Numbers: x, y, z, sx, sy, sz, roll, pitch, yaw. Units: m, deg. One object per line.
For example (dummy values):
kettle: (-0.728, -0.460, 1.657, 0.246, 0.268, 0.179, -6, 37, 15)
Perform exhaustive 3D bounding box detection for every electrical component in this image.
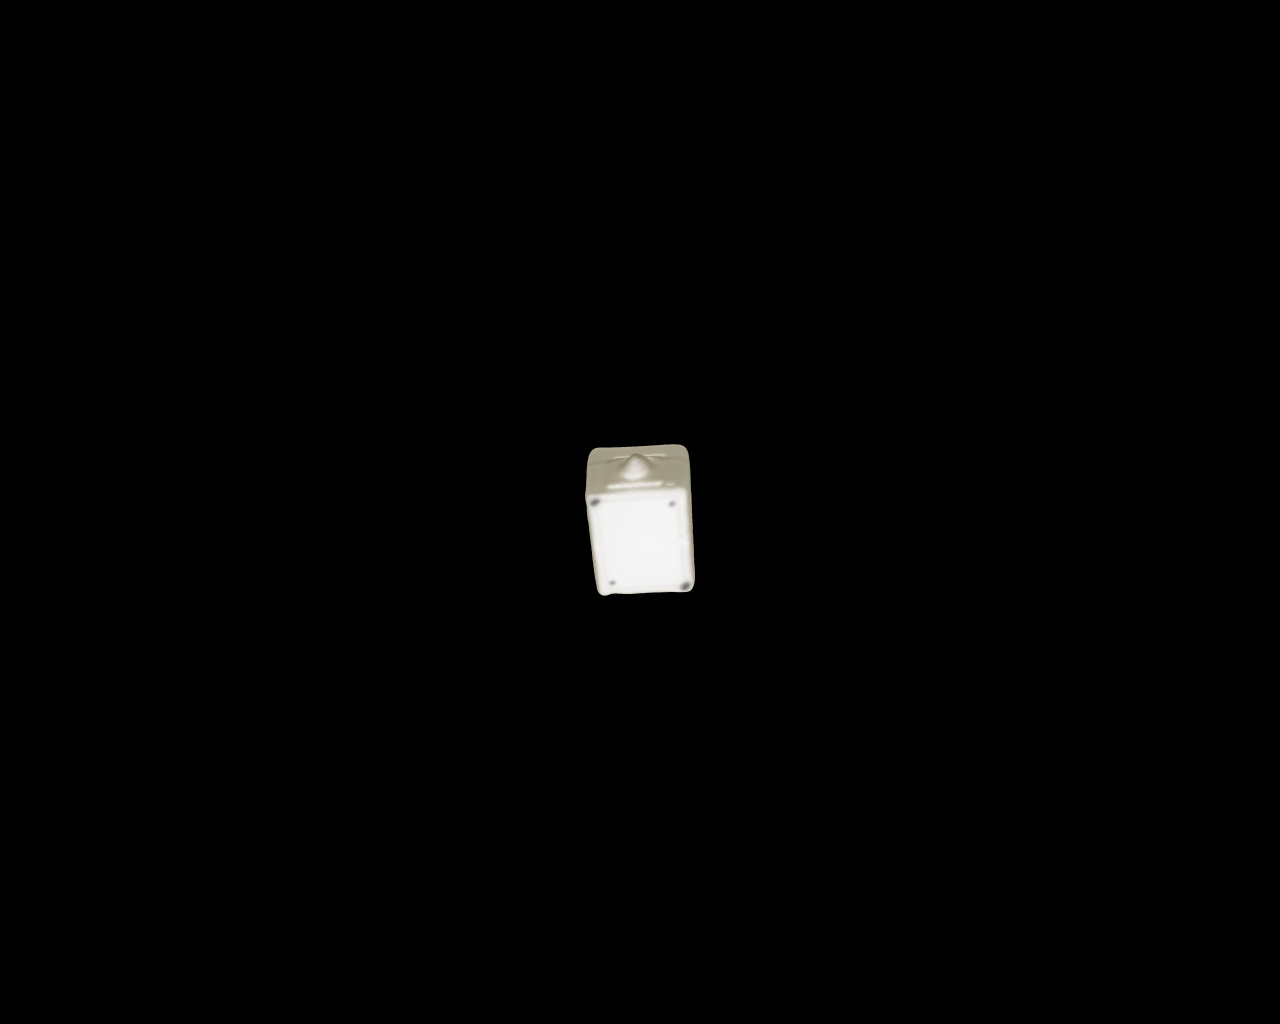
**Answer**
electrical component: (0.001, -0.003, 0.650, 0.062, 0.096, 0.061, -3, 36, 2)
